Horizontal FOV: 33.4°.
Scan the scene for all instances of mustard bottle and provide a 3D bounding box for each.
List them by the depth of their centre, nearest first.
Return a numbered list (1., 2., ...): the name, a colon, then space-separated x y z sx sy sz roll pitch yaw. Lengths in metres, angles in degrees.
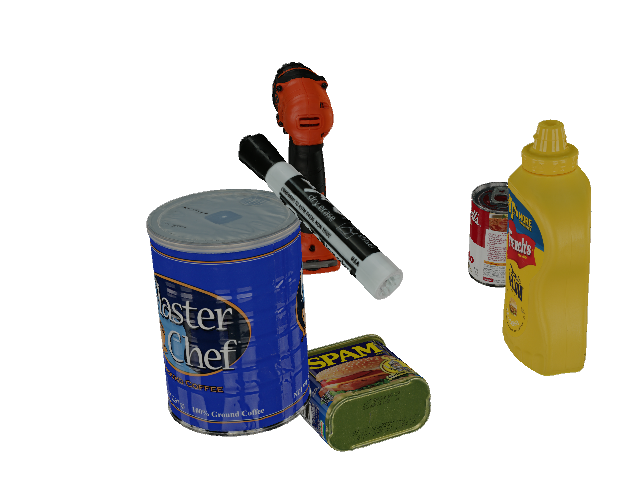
1. mustard bottle: 0.173 0.001 0.817 0.058 0.192 0.096 -6 26 -6

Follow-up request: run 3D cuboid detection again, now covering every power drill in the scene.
1. power drill: -0.018 -0.074 1.043 0.057 0.188 0.184 -5 21 -3

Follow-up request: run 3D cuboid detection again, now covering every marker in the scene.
1. marker: -0.003 -0.016 0.546 0.020 0.020 0.121 0 38 -51

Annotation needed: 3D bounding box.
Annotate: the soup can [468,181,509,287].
1. soup can: 0.204 -0.007 1.213 0.068 0.102 0.068 -1 32 1

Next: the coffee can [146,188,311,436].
1. coffee can: -0.061 0.047 0.731 0.103 0.140 0.103 -3 22 1

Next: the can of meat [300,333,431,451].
1. can of meat: 0.031 0.128 0.899 0.102 0.057 0.084 -12 25 -23
